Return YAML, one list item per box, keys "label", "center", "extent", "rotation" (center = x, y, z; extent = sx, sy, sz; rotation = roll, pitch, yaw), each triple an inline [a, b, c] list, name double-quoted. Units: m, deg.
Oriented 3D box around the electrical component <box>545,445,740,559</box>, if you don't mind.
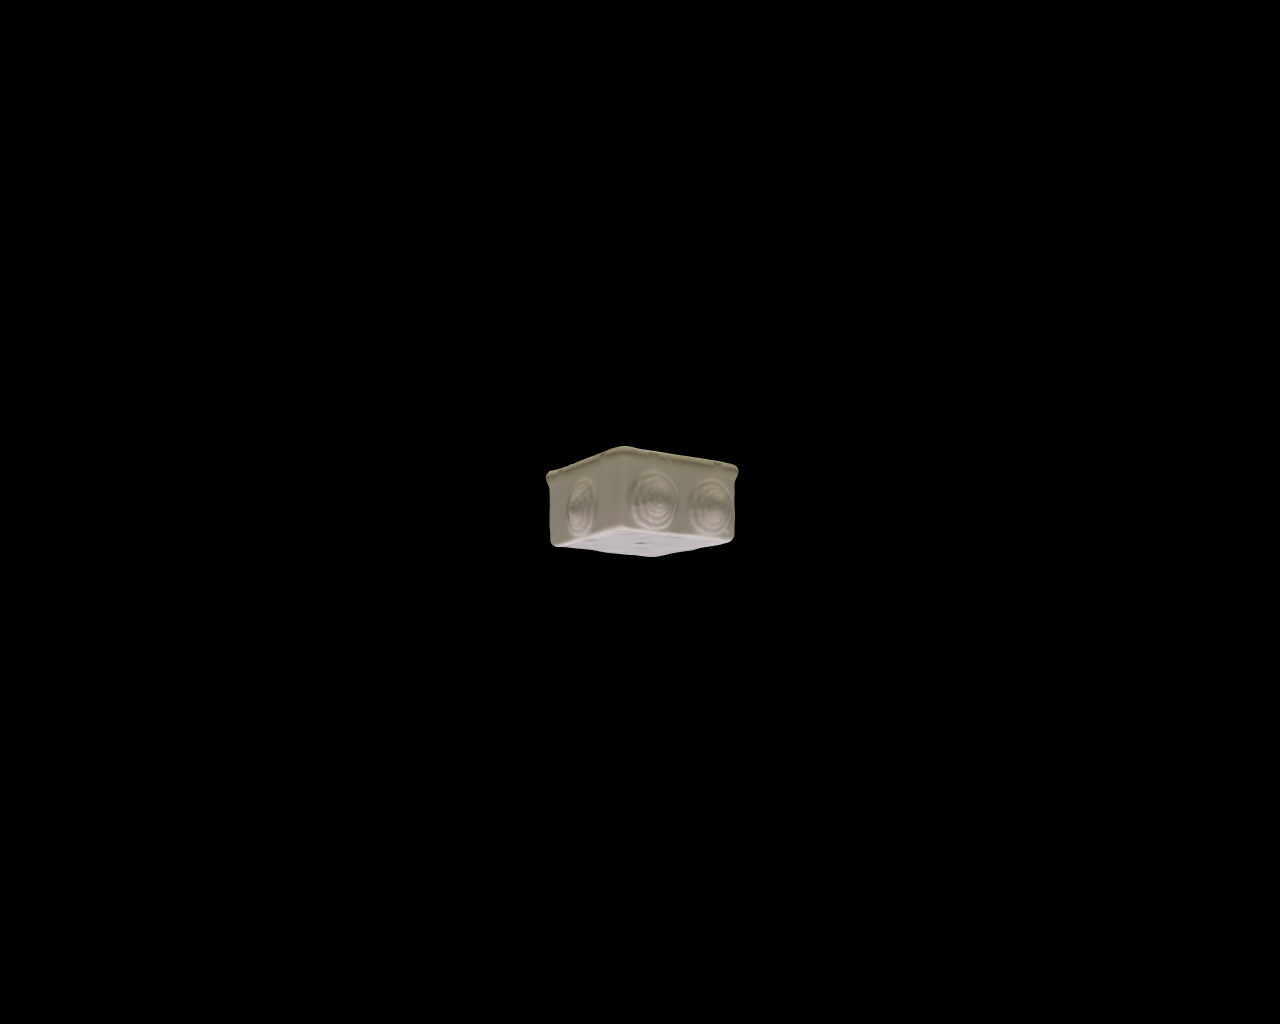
- label: "electrical component"
  center: [0.001, -0.003, 0.650]
  extent: [0.100, 0.048, 0.099]
  rotation: [8, -14, -35]
